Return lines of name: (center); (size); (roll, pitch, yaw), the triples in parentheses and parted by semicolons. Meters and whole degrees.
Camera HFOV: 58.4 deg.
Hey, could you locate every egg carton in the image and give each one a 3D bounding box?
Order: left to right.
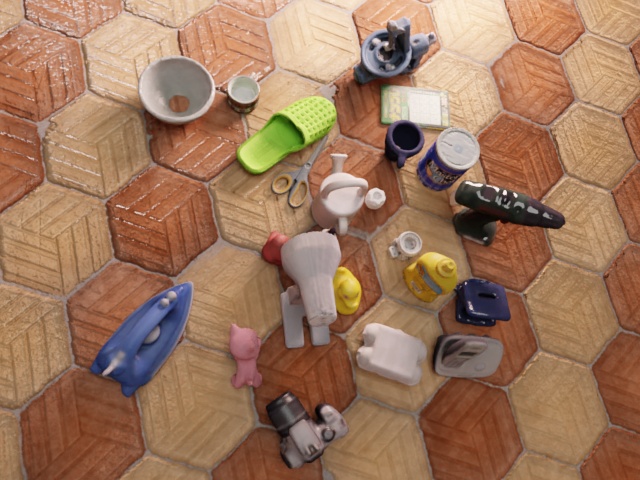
egg carton: (0.154, 0.245, 1.230); (0.150, 0.069, 0.107); (20, 72, -5)

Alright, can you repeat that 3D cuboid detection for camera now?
camera: (-0.034, 0.365, 1.145); (0.143, 0.100, 0.137); (-32, 82, -17)

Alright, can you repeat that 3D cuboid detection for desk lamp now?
desk lamp: (-0.016, 0.106, 1.161); (0.118, 0.213, 0.203); (-5, 76, -11)

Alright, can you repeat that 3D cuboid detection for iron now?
iron: (-0.335, 0.173, 1.122); (0.118, 0.141, 0.258); (35, 72, 1)

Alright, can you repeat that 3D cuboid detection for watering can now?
watering can: (0.042, -0.101, 1.239); (0.101, 0.194, 0.173); (-24, 80, -15)

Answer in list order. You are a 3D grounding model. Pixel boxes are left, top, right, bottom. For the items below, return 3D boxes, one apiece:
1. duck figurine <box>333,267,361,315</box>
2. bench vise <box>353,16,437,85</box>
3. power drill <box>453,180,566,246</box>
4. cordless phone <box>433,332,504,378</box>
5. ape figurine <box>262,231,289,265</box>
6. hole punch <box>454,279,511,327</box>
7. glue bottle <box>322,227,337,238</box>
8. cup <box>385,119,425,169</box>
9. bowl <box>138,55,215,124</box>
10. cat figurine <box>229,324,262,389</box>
duck figurine: (0.058, 0.106, 1.242); (0.077, 0.086, 0.104); (-11, 77, -13)
bench vise: (0.185, -0.472, 1.355); (0.208, 0.219, 0.121); (-42, 85, -18)
power drill: (0.397, -0.056, 1.285); (0.229, 0.208, 0.076); (21, 72, -4)
cordless phone: (0.329, 0.238, 1.203); (0.148, 0.185, 0.094); (2, 74, -10)
ape figurine: (-0.087, 0.014, 1.237); (0.076, 0.092, 0.078); (-13, 77, -13)
hole punch: (0.365, 0.137, 1.287); (0.109, 0.091, 0.101); (8, 73, -8)
glue bottle: (0.011, 0.004, 1.215); (0.037, 0.173, 0.078); (30, 72, -1)
cup: (0.188, -0.211, 1.349); (0.092, 0.095, 0.118); (12, 73, -7)
bowl: (-0.323, -0.327, 1.297); (0.167, 0.074, 0.167); (3, 74, -10)
cat figurine: (-0.149, 0.233, 1.152); (0.067, 0.117, 0.128); (-6, 76, -12)
